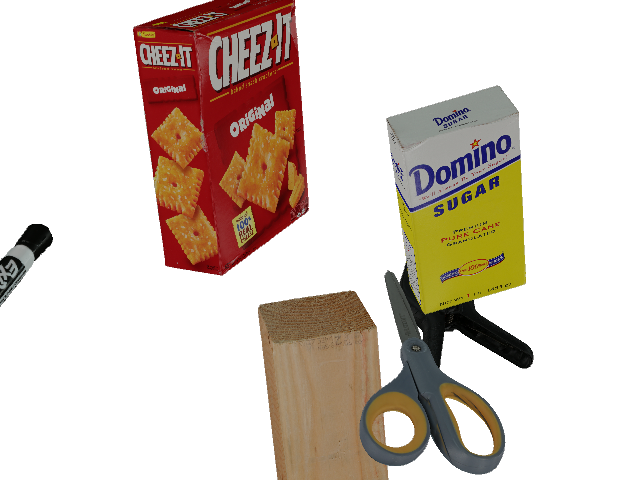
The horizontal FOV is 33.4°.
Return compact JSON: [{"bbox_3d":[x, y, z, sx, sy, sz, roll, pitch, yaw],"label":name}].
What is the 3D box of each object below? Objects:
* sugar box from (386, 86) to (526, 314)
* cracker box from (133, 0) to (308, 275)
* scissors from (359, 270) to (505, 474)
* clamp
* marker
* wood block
[{"bbox_3d":[0.110,-0.027,0.835,0.093,0.176,0.048,-17,43,-5],"label":"sugar box"},{"bbox_3d":[-0.079,-0.099,0.948,0.072,0.214,0.164,9,26,27],"label":"cracker box"},{"bbox_3d":[0.048,0.083,0.699,0.096,0.016,0.202,-9,35,-21],"label":"scissors"},{"bbox_3d":[0.137,0.078,1.078,0.120,0.171,0.039,0,-45,-19],"label":"clamp"},{"bbox_3d":[-0.198,0.027,0.658,0.020,0.020,0.121,0,34,18],"label":"marker"},{"bbox_3d":[0.004,0.159,0.934,0.090,0.206,0.091,-8,20,-9],"label":"wood block"}]
